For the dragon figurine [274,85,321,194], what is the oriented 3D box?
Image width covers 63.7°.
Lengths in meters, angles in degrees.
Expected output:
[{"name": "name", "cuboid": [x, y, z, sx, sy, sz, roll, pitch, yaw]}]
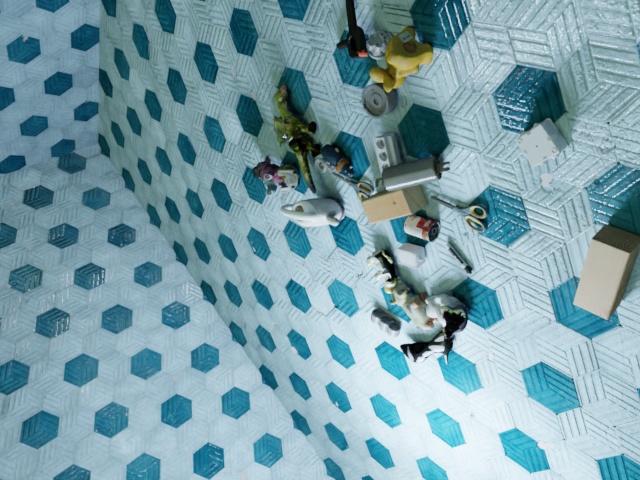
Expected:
[{"name": "dragon figurine", "cuboid": [-0.107, -0.393, 2.004, 0.246, 0.123, 0.403, 37, 140, 57]}]

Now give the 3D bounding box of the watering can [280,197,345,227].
[{"name": "watering can", "cuboid": [0.006, -0.097, 1.934, 0.349, 0.225, 0.103, 16, 109, 45]}]

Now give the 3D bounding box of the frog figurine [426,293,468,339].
[{"name": "frog figurine", "cuboid": [0.432, 0.245, 1.762, 0.136, 0.122, 0.161, 60, -178, -14]}]
